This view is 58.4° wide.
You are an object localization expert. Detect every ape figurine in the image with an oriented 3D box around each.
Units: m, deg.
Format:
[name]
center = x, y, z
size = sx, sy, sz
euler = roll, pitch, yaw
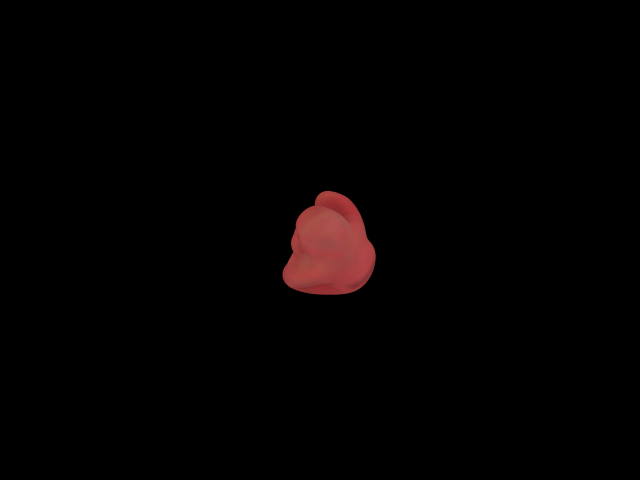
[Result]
[ape figurine]
center = 0.004, 0.001, 0.400
size = 0.076, 0.092, 0.078
euler = 43, 78, 11
